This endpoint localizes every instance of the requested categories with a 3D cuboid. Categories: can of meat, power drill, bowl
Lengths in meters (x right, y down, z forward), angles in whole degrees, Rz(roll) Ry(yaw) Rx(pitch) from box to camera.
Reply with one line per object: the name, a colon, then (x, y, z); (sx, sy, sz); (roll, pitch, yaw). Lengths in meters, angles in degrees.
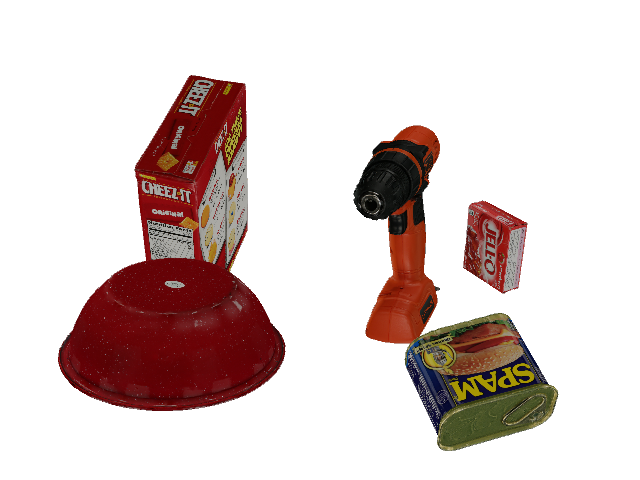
can of meat: (0.128, 0.113, 0.873); (0.102, 0.057, 0.084); (-13, 48, -12)
power drill: (0.074, -0.001, 1.008); (0.057, 0.188, 0.184); (8, 24, 19)
bowl: (-0.104, 0.055, 0.756); (0.162, 0.055, 0.162); (2, 23, -1)

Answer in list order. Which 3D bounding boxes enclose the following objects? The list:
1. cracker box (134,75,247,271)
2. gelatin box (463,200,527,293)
cracker box: (-0.132, -0.040, 1.128); (0.072, 0.214, 0.164); (11, 45, 9)
gelatin box: (0.205, 0.007, 1.263); (0.030, 0.089, 0.073); (-15, 32, -29)
